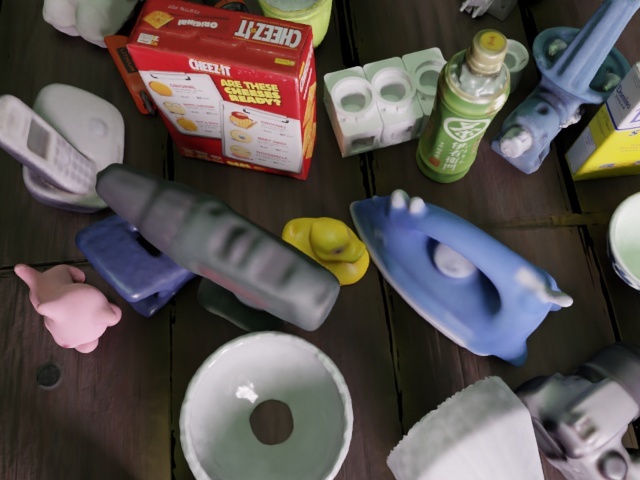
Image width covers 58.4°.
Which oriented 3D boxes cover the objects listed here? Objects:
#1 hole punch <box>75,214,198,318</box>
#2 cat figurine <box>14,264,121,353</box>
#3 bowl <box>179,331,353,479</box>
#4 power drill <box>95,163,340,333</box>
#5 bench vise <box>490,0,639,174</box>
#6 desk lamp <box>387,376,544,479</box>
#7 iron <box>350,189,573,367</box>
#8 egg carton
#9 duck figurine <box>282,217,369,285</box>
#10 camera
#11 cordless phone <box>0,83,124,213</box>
[{"bbox_3d":[-0.194,0.012,0.626,0.101,0.091,0.108,-43,76,-14],"label":"hole punch"},{"bbox_3d":[-0.262,0.067,0.593,0.127,0.118,0.067,36,74,12],"label":"cat figurine"},{"bbox_3d":[-0.051,0.180,0.575,0.167,0.075,0.167,0,70,0],"label":"bowl"},{"bbox_3d":[-0.091,0.024,0.560,0.229,0.208,0.076,25,72,9],"label":"power drill"},{"bbox_3d":[0.285,-0.175,0.625,0.121,0.220,0.207,22,72,8],"label":"bench vise"},{"bbox_3d":[0.148,0.230,0.484,0.118,0.213,0.203,-31,73,-10],"label":"desk lamp"},{"bbox_3d":[0.136,0.013,0.600,0.258,0.141,0.119,36,74,12],"label":"iron"},{"bbox_3d":[-0.290,-0.331,0.761,0.107,0.069,0.150,20,72,7],"label":"egg carton"},{"bbox_3d":[0.006,0.002,0.633,0.104,0.086,0.077,25,72,9],"label":"duck figurine"},{"bbox_3d":[0.286,0.174,0.564,0.137,0.101,0.143,-35,74,-11],"label":"camera"},{"bbox_3d":[-0.287,-0.122,0.625,0.094,0.185,0.147,-3,70,-1],"label":"cordless phone"}]
